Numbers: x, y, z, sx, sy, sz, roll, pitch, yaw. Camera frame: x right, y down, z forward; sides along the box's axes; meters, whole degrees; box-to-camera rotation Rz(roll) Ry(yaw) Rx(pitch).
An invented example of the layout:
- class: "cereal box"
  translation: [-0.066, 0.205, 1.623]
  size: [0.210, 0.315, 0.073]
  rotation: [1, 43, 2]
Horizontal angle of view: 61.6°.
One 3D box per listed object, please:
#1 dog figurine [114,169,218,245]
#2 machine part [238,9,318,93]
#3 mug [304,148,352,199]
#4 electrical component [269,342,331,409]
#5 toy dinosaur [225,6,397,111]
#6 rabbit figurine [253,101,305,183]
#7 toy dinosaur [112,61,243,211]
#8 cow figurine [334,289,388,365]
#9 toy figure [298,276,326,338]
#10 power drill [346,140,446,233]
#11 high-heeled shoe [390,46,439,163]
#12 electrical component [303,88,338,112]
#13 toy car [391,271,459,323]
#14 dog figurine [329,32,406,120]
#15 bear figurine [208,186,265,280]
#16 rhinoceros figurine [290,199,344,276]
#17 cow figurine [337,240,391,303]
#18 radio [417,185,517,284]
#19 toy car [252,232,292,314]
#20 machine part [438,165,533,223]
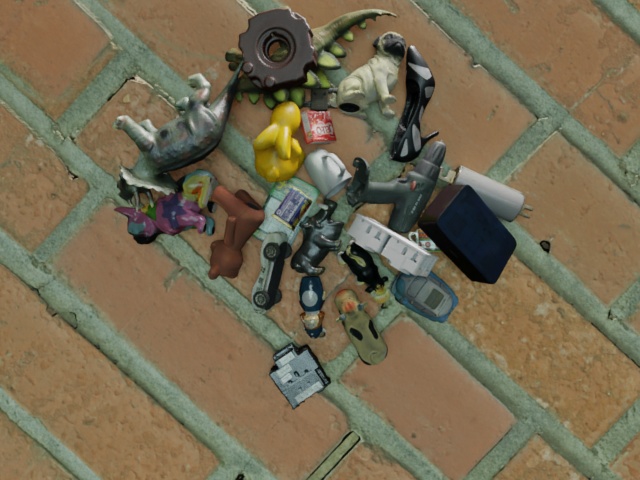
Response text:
- class: "dog figurine"
  translation: [-0.359, -0.079, 1.259]
  size: [0.219, 0.108, 0.191]
  rotation: [6, 92, 2]
- class: "machine part"
  translation: [-0.092, -0.414, 1.173]
  size: [0.179, 0.056, 0.179]
  rotation: [0, 94, 6]
- class: "mug"
  translation: [0.014, -0.165, 1.259]
  size: [0.081, 0.109, 0.107]
  rotation: [-37, 81, -23]
- class: "electrical component"
  translation: [-0.054, 0.317, 1.292]
  size: [0.115, 0.058, 0.134]
  rotation: [-32, 91, -2]
- class: "toy dinosaur"
  translation: [-0.053, -0.426, 1.248]
  size: [0.471, 0.105, 0.198]
  rotation: [-35, 90, 8]
- class: "rabbit figurine"
  translation: [-0.096, -0.226, 1.211]
  size: [0.122, 0.162, 0.173]
  rotation: [22, 116, 5]
- class: "toy dinosaur"
  translation: [-0.295, -0.223, 1.169]
  size: [0.405, 0.131, 0.192]
  rotation: [-33, 87, -1]
- class: "cow figurine"
  translation: [0.092, 0.203, 1.255]
  size: [0.085, 0.127, 0.194]
  rotation: [-28, 94, -3]
- class: "toy figure"
  translation: [-0.020, 0.164, 1.290]
  size: [0.064, 0.058, 0.154]
  rotation: [0, 94, 38]
- class: "power drill"
  translation: [0.172, -0.136, 1.237]
  size: [0.207, 0.086, 0.231]
  rotation: [6, 110, -30]
- class: "high-heeled shoe"
  translation: [0.197, -0.310, 1.253]
  size: [0.145, 0.086, 0.248]
  rotation: [-26, 108, -15]
- class: "electrical component"
  translation: [-0.001, -0.341, 1.294]
  size: [0.094, 0.021, 0.063]
  rotation: [1, 91, 1]
- class: "toy car"
  translation: [0.253, 0.132, 1.267]
  size: [0.162, 0.103, 0.109]
  rotation: [37, 92, 1]
- class: "dog figurine"
  translation: [0.113, -0.395, 1.267]
  size: [0.172, 0.121, 0.190]
  rotation: [5, 77, -3]
- class: "bear figurine"
  translation: [-0.213, -0.010, 1.258]
  size: [0.132, 0.120, 0.195]
  rotation: [41, 111, 25]
- class: "rhinoceros figurine"
  translation: [-0.003, -0.004, 1.282]
  size: [0.112, 0.073, 0.190]
  rotation: [27, 93, 10]
- class: "cow figurine"
  translation: [0.115, 0.078, 1.267]
  size: [0.068, 0.098, 0.167]
  rotation: [-40, 91, -6]
- class: "radio"
  translation: [0.343, -0.015, 1.232]
  size: [0.229, 0.073, 0.131]
  rotation: [43, 75, -24]
- class: "toy car"
  translation: [-0.117, 0.078, 1.268]
  size: [0.056, 0.073, 0.201]
  rotation: [17, 99, 24]
- class: "machine part"
  translation: [0.391, -0.109, 1.273]
  size: [0.243, 0.079, 0.079]
  rotation: [23, 91, -2]
